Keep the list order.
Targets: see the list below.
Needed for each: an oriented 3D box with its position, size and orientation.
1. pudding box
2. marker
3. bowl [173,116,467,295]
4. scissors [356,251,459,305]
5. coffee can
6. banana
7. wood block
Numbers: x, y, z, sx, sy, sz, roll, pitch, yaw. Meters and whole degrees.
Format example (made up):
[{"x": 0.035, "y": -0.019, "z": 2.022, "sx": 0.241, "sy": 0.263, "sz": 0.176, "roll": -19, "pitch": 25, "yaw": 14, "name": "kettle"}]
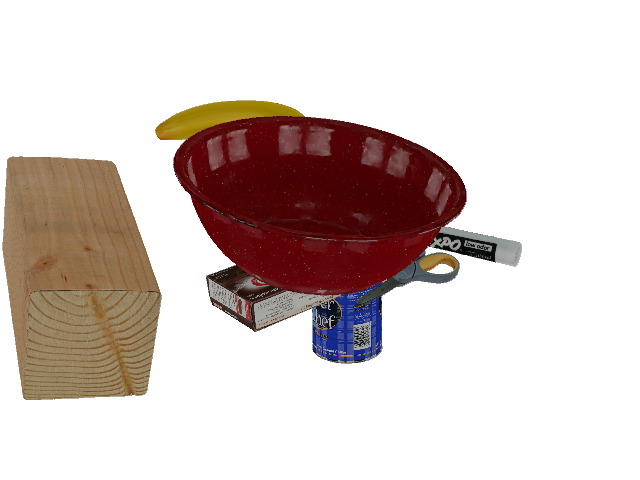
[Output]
[{"x": -0.048, "y": 0.047, "z": 1.109, "sx": 0.113, "sy": 0.039, "sz": 0.090, "roll": -23, "pitch": 27, "yaw": -29, "name": "pudding box"}, {"x": 0.094, "y": -0.002, "z": 0.824, "sx": 0.121, "sy": 0.020, "sz": 0.020, "roll": 13, "pitch": 6, "yaw": 25, "name": "marker"}, {"x": -0.003, "y": -0.015, "z": 0.597, "sx": 0.162, "sy": 0.055, "sz": 0.162, "roll": 6, "pitch": 27, "yaw": -3, "name": "bowl"}, {"x": 0.085, "y": 0.032, "z": 1.266, "sx": 0.201, "sy": 0.016, "sz": 0.096, "roll": -10, "pitch": 40, "yaw": -43, "name": "scissors"}, {"x": 0.038, "y": 0.089, "z": 1.518, "sx": 0.103, "sy": 0.140, "sz": 0.103, "roll": -1, "pitch": 21, "yaw": 0, "name": "coffee can"}, {"x": -0.090, "y": -0.134, "z": 1.224, "sx": 0.198, "sy": 0.037, "sz": 0.069, "roll": 8, "pitch": 42, "yaw": 18, "name": "banana"}, {"x": -0.188, "y": 0.021, "z": 0.814, "sx": 0.090, "sy": 0.091, "sz": 0.206, "roll": 1, "pitch": 29, "yaw": -22, "name": "wood block"}]
